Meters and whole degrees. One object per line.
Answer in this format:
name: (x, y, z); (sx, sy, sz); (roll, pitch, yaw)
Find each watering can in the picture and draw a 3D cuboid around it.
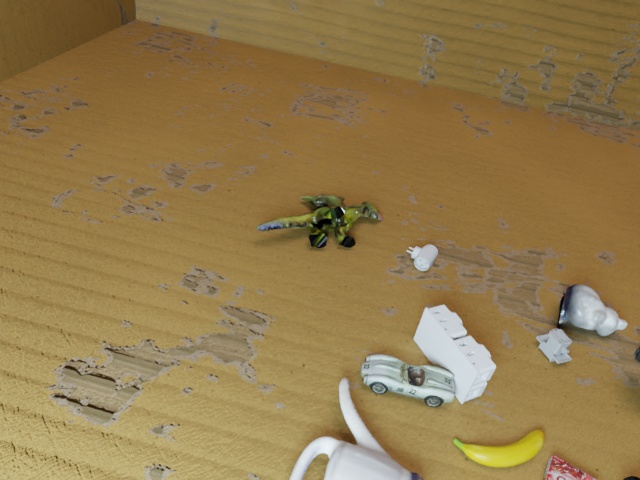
watering can: (0.074, 0.397, 0.882); (0.225, 0.101, 0.355); (19, 37, 10)

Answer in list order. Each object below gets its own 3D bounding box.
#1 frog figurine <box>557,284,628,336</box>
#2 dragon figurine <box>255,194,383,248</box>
frog figurine: (0.703, 0.184, 1.319); (0.160, 0.121, 0.138); (12, 15, 21)
dragon figurine: (0.005, -0.077, 1.529); (0.410, 0.120, 0.246); (2, 20, -14)
